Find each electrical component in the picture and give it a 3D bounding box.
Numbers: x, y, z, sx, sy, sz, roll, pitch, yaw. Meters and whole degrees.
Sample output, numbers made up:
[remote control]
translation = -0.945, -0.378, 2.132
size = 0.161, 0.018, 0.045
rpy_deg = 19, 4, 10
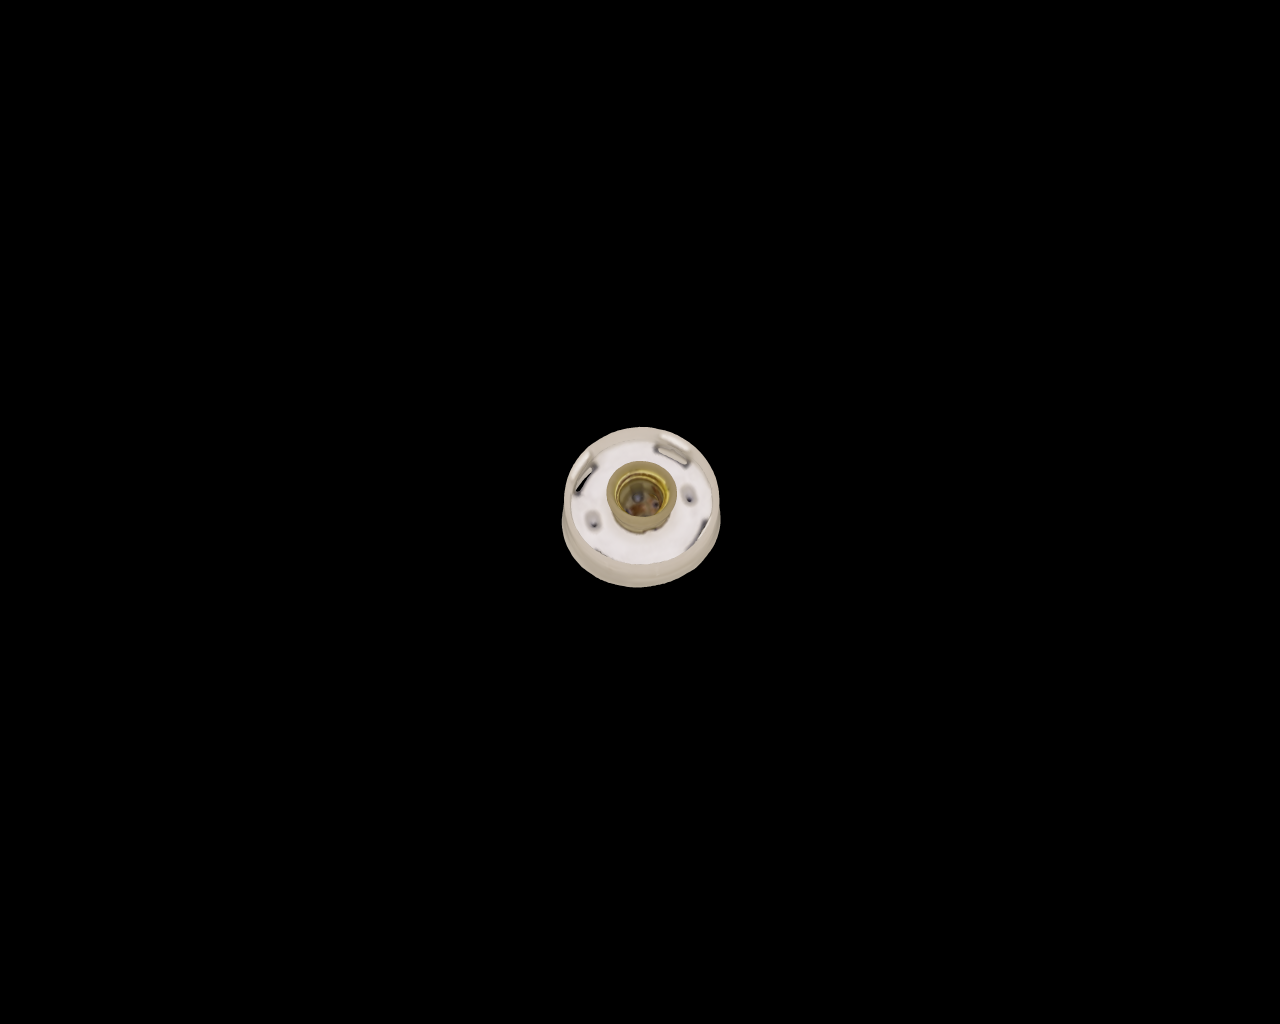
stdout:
[electrical component]
translation = 0.001, -0.003, 0.650
size = 0.099, 0.099, 0.064
rpy_deg = 0, -21, 0
